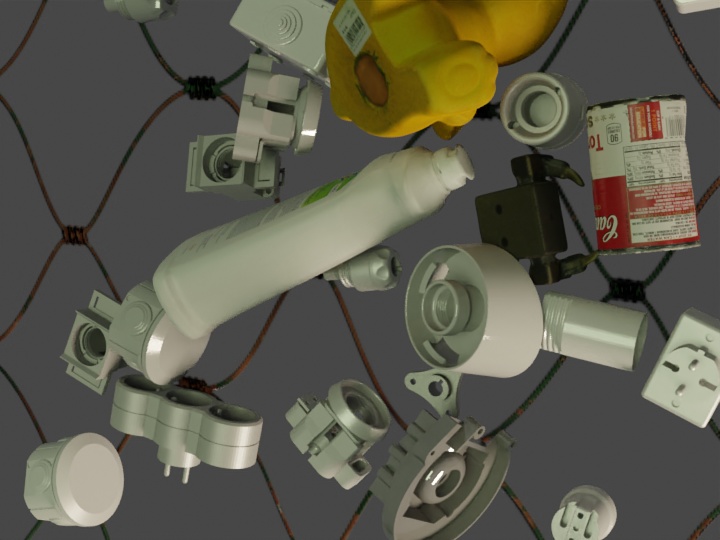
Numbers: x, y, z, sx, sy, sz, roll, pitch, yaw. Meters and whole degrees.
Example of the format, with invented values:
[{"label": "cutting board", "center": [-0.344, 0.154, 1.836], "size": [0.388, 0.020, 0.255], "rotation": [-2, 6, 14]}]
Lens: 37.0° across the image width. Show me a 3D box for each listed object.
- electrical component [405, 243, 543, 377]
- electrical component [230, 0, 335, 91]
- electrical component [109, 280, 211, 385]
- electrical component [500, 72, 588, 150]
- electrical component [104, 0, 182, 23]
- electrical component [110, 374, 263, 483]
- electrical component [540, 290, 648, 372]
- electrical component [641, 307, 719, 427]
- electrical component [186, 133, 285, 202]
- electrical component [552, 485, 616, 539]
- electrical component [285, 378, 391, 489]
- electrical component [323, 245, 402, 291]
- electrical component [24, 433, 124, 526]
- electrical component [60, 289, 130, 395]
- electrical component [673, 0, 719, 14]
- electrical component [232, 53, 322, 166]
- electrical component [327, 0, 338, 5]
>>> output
[{"label": "electrical component", "center": [0.081, 0.029, 0.782], "size": [0.099, 0.064, 0.099], "rotation": [-5, 83, 53]}, {"label": "electrical component", "center": [-0.040, -0.174, 0.809], "size": [0.100, 0.100, 0.048], "rotation": [32, 94, 19]}, {"label": "electrical component", "center": [-0.165, 0.051, 0.896], "size": [0.051, 0.080, 0.080], "rotation": [24, 104, 26]}, {"label": "electrical component", "center": [0.130, -0.113, 0.764], "size": [0.055, 0.047, 0.055], "rotation": [2, 95, 24]}, {"label": "electrical component", "center": [-0.185, -0.228, 0.900], "size": [0.062, 0.043, 0.043], "rotation": [-2, 94, 25]}, {"label": "electrical component", "center": [-0.151, 0.143, 0.911], "size": [0.138, 0.052, 0.073], "rotation": [15, 101, 22]}, {"label": "electrical component", "center": [0.159, 0.042, 0.766], "size": [0.081, 0.043, 0.043], "rotation": [13, 100, 23]}, {"label": "electrical component", "center": [0.223, 0.067, 0.720], "size": [0.047, 0.077, 0.065], "rotation": [28, 105, 20]}, {"label": "electrical component", "center": [-0.095, -0.081, 0.860], "size": [0.081, 0.064, 0.042], "rotation": [-1, 80, 25]}, {"label": "electrical component", "center": [0.161, 0.180, 0.776], "size": [0.040, 0.046, 0.040], "rotation": [2, 95, 24]}, {"label": "electrical component", "center": [-0.013, 0.122, 0.845], "size": [0.078, 0.058, 0.057], "rotation": [49, 114, 13]}, {"label": "electrical component", "center": [0.000, 0.000, 0.840], "size": [0.061, 0.035, 0.035], "rotation": [-6, 92, 27]}, {"label": "electrical component", "center": [-0.252, 0.185, 0.947], "size": [0.051, 0.080, 0.080], "rotation": [-12, 90, 30]}, {"label": "electrical component", "center": [-0.216, 0.061, 0.928], "size": [0.042, 0.064, 0.081], "rotation": [29, 105, 21]}, {"label": "electrical component", "center": [0.251, -0.229, 0.688], "size": [0.109, 0.056, 0.108], "rotation": [-7, 92, 18]}, {"label": "electrical component", "center": [-0.061, -0.117, 0.802], "size": [0.057, 0.058, 0.078], "rotation": [10, 82, -8]}, {"label": "electrical component", "center": [-0.054, -0.255, 0.819], "size": [0.113, 0.078, 0.057], "rotation": [33, 104, 19]}]
